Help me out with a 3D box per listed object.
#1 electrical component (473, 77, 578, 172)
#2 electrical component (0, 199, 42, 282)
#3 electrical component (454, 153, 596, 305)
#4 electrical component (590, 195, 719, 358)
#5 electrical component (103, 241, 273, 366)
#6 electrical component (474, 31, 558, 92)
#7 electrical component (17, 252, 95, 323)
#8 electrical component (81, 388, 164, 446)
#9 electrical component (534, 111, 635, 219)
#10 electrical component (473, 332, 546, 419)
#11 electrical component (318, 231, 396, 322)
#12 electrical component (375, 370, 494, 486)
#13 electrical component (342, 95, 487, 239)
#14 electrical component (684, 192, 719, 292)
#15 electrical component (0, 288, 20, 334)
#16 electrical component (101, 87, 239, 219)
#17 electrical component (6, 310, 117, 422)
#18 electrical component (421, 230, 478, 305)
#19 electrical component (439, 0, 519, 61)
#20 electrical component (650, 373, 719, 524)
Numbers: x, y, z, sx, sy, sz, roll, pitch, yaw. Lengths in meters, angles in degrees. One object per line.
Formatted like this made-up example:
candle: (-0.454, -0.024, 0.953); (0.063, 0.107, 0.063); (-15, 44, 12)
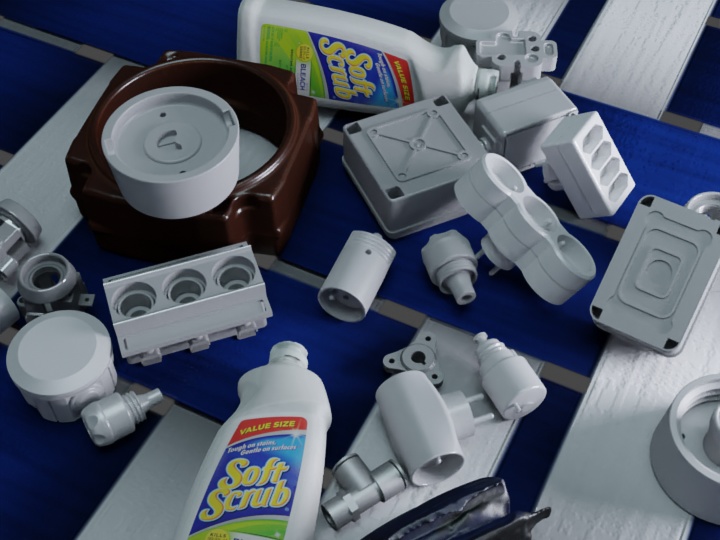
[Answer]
electrical component: (0.145, -0.133, 1.008); (0.096, 0.061, 0.061); (-20, 53, -15)
electrical component: (-0.313, -0.029, 0.941); (0.066, 0.048, 0.055); (27, 64, 22)
electrical component: (0.129, -0.025, 0.917); (0.138, 0.073, 0.052); (50, 33, 8)
electrical component: (0.242, 0.006, 0.866); (0.078, 0.057, 0.113); (25, 89, 20)
electrical component: (-0.140, 0.030, 0.878); (0.121, 0.063, 0.078); (-15, 52, -11)
electrical component: (0.152, -0.196, 1.062); (0.078, 0.057, 0.058); (2, 51, 2)
electrical component: (-0.256, 0.019, 0.895); (0.066, 0.055, 0.048); (2, 51, 2)
electrical component: (-0.182, 0.110, 0.833); (0.061, 0.035, 0.035); (-25, 55, -21)
electrical component: (0.192, -0.092, 0.972); (0.076, 0.083, 0.047); (-4, 37, 50)
electrical component: (0.114, 0.081, 0.848); (0.040, 0.040, 0.078); (-21, 54, -15)
electrical component: (0.000, 0.000, 0.914); (0.043, 0.043, 0.081); (17, 53, 14)
electrical component: (0.062, 0.115, 0.819); (0.079, 0.044, 0.077); (-16, 52, -12)
electrical component: (0.052, -0.095, 0.982); (0.109, 0.056, 0.108); (-19, 53, -14)
electrical component: (0.300, -0.029, 0.924); (0.058, 0.057, 0.078); (-7, 51, -5)
electrical component: (-0.337, 0.039, 0.886); (0.079, 0.044, 0.077); (31, 57, 23)
electrical component: (-0.149, -0.089, 0.869); (0.108, 0.060, 0.108); (0, 52, 1)
electrical component: (-0.234, 0.076, 0.850); (0.080, 0.051, 0.080); (0, 51, 0)
electrical component: (0.080, 0.000, 0.913); (0.043, 0.043, 0.062); (-13, 53, -10)
electrical component: (0.121, -0.246, 1.107); (0.080, 0.051, 0.080); (0, 51, 1)
electrical component: (0.275, 0.127, 0.795); (0.108, 0.060, 0.108); (-1, 51, 1)
